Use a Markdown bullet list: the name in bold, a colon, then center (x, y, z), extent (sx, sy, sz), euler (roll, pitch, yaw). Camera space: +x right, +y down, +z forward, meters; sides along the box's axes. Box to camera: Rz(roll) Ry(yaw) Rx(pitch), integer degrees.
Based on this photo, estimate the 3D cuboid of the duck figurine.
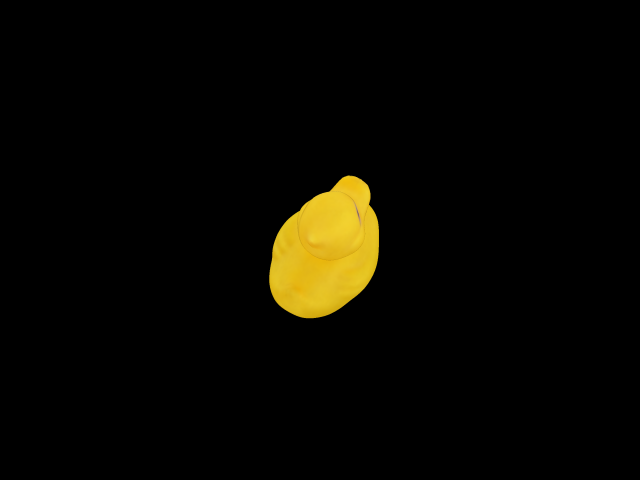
- **duck figurine**: center (0.004, 0.001, 0.400), extent (0.077, 0.086, 0.105), euler (30, 75, 10)
